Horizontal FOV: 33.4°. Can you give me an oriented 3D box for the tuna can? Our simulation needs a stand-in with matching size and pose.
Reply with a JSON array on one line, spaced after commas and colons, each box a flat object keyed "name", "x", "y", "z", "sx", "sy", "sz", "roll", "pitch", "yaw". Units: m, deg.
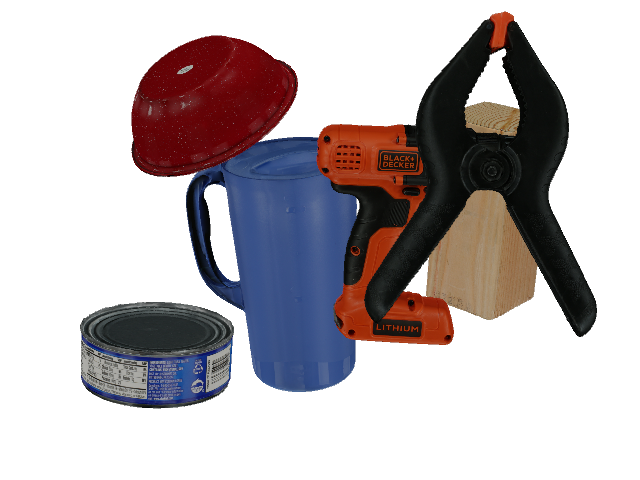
[{"name": "tuna can", "x": -0.092, "y": 0.064, "z": 0.603, "sx": 0.086, "sy": 0.034, "sz": 0.086, "roll": 4, "pitch": 14, "yaw": -1}]

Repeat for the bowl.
[{"name": "bowl", "x": -0.103, "y": -0.127, "z": 0.916, "sx": 0.162, "sy": 0.055, "sz": 0.162, "roll": -18, "pitch": 37, "yaw": 14}]

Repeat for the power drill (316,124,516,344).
[{"name": "power drill", "x": 0.085, "y": -0.007, "z": 0.908, "sx": 0.184, "sy": 0.188, "sz": 0.057, "roll": 3, "pitch": 16, "yaw": -1}]

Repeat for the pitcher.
[{"name": "pitcher", "x": -0.034, "y": 0.025, "z": 1.074, "sx": 0.144, "sy": 0.243, "sz": 0.149, "roll": -21, "pitch": 28, "yaw": -36}]

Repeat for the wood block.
[{"name": "wood block", "x": 0.180, "y": -0.033, "z": 1.141, "sx": 0.090, "sy": 0.206, "sz": 0.090, "roll": 20, "pitch": 28, "yaw": 38}]

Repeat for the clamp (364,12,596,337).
[{"name": "clamp", "x": 0.078, "y": -0.030, "z": 0.559, "sx": 0.120, "sy": 0.171, "sz": 0.039, "roll": -5, "pitch": 0, "yaw": -3}]
